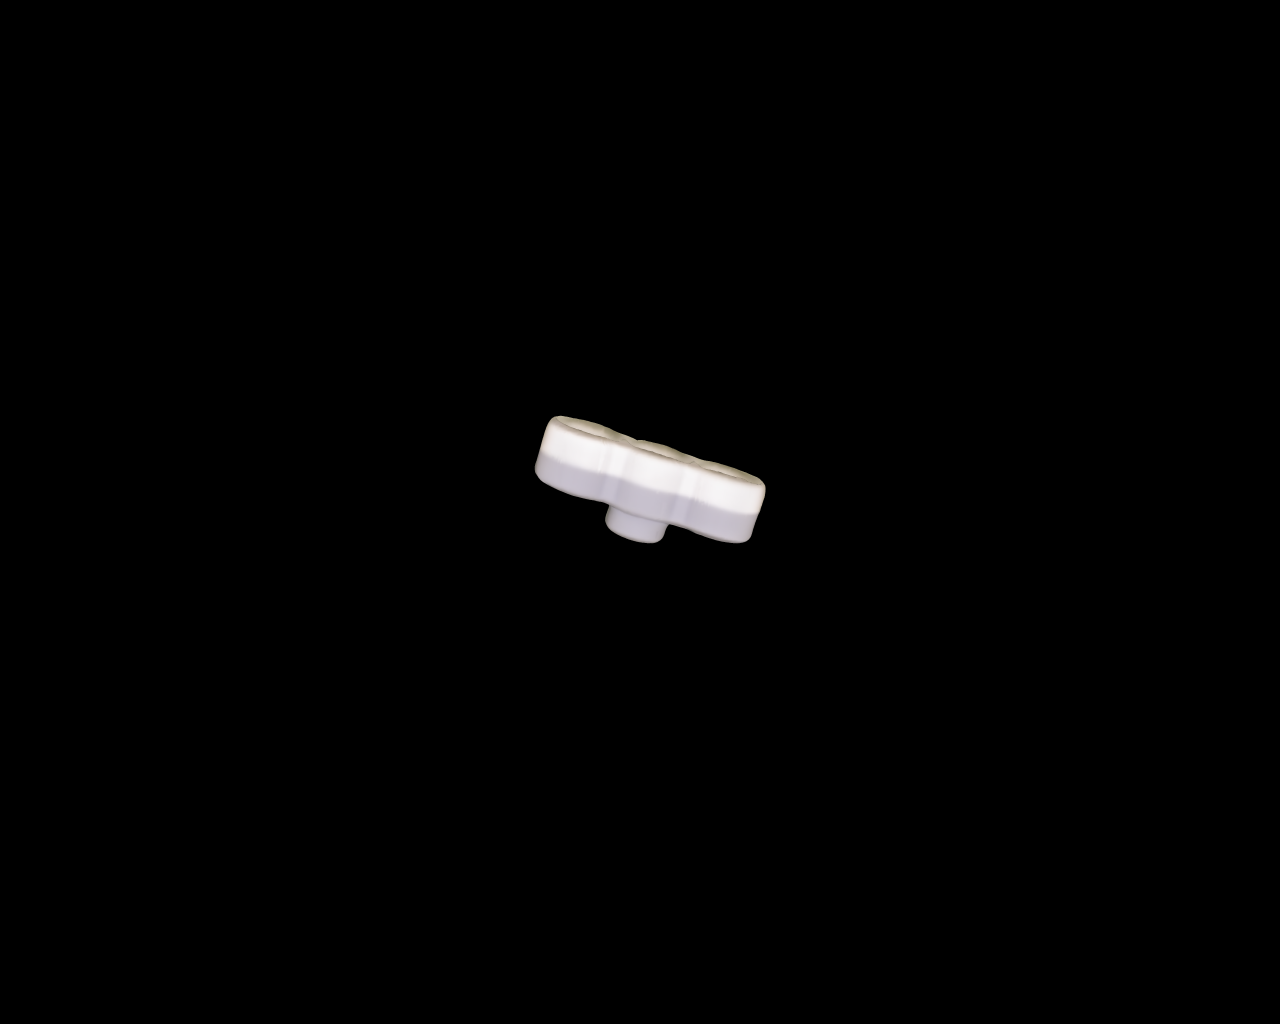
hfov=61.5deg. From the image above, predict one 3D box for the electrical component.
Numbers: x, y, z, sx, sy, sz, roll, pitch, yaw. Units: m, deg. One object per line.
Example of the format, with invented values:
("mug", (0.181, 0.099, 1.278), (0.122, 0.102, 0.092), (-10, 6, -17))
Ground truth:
("electrical component", (0.001, -0.003, 0.650), (0.138, 0.073, 0.052), (18, 11, -4))
